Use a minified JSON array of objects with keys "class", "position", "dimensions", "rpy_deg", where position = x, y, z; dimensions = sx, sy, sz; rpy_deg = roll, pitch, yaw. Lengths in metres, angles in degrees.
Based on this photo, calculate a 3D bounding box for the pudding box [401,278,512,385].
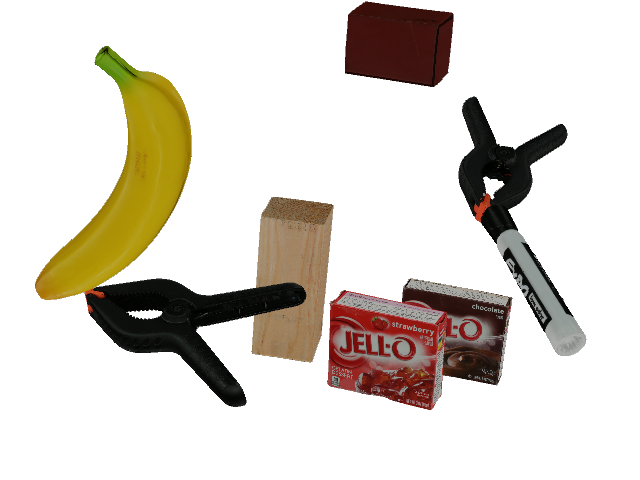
[{"class":"pudding box","position":[0.138,0.094,1.116],"dimensions":[0.113,0.090,0.039],"rpy_deg":[9,20,13]}]

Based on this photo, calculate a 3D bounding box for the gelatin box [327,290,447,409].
[{"class":"gelatin box","position":[0.050,0.084,0.821],"dimensions":[0.089,0.073,0.030],"rpy_deg":[11,24,21]}]

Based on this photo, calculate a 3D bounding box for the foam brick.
[{"class":"foam brick","position":[0.064,-0.161,0.873],"dimensions":[0.078,0.051,0.053],"rpy_deg":[12,26,17]}]

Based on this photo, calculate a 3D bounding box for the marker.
[{"class":"marker","position":[0.124,0.019,0.636],"dimensions":[0.020,0.020,0.121],"rpy_deg":[0,40,-19]}]

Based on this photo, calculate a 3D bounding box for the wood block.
[{"class":"wood block","position":[-0.040,0.053,1.494],"dimensions":[0.090,0.206,0.090],"rpy_deg":[8,22,6]}]

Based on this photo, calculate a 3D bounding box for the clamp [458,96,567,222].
[{"class":"clamp","position":[0.189,-0.092,1.166],"dimensions":[0.120,0.039,0.171],"rpy_deg":[22,49,18]}]

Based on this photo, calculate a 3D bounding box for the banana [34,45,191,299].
[{"class":"banana","position":[-0.120,-0.030,0.646],"dimensions":[0.069,0.198,0.037],"rpy_deg":[18,37,-10]}]

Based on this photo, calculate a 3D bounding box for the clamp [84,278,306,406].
[{"class":"clamp","position":[-0.133,0.084,1.016],"dimensions":[0.210,0.036,0.164],"rpy_deg":[7,37,11]}]
